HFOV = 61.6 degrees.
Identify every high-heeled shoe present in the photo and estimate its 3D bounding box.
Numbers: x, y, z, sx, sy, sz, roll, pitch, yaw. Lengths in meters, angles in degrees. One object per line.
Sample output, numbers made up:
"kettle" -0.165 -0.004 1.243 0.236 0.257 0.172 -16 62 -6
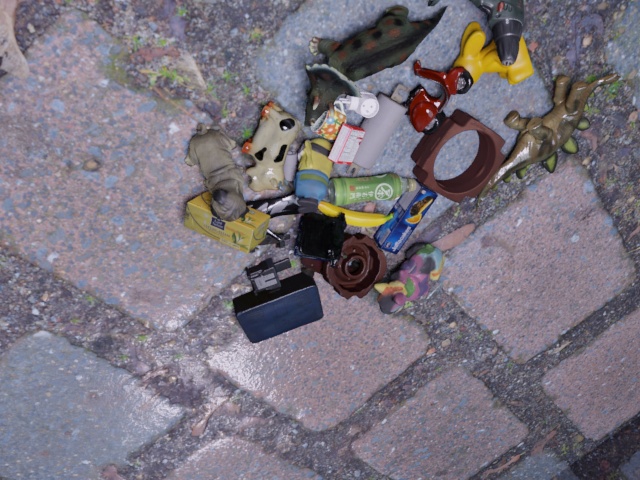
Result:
"high-heeled shoe" -0.095 -0.112 1.307 0.145 0.086 0.248 38 85 0

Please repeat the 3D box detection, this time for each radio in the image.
"radio" -0.110 0.186 1.470 0.230 0.073 0.130 -20 126 -4

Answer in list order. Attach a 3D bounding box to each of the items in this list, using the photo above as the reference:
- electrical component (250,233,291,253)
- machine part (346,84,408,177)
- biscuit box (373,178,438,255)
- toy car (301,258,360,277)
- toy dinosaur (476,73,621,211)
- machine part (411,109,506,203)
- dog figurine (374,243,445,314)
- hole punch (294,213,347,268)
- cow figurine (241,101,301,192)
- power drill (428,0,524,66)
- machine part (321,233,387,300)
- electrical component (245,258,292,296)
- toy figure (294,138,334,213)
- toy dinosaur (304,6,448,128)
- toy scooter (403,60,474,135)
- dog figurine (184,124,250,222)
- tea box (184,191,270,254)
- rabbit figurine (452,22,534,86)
"electrical component" -0.131 0.006 1.354 0.102 0.078 0.045 -8 96 -20
"machine part" 0.130 -0.255 1.266 0.079 0.079 0.243 20 114 -28
"biscuit box" 0.226 -0.060 1.431 0.063 0.059 0.202 21 113 -28
"toy car" 0.033 0.077 1.458 0.202 0.053 0.089 24 95 -28
"toy dinosaur" 0.573 -0.260 1.396 0.471 0.105 0.198 -38 128 13
"machine part" 0.348 -0.211 1.361 0.201 0.087 0.201 24 111 -28
"dog figurine" 0.234 0.106 1.445 0.219 0.109 0.191 -17 139 -57
"hole punch" -0.003 -0.004 1.345 0.116 0.092 0.142 13 79 -17
"cow figurine" -0.107 -0.194 1.205 0.127 0.085 0.194 29 109 -3
"power drill" 0.336 -0.494 1.125 0.207 0.086 0.232 16 74 -8
"machine part" 0.087 0.067 1.422 0.179 0.056 0.179 -7 106 -24
"electrical component" -0.130 0.090 1.417 0.119 0.048 0.074 -17 126 -6
"toy figure" -0.013 -0.149 1.237 0.089 0.180 0.082 14 154 -23
"toy dinosaur" 0.115 -0.388 1.108 0.405 0.192 0.131 -30 127 3
"toy scooter" 0.253 -0.340 1.249 0.135 0.075 0.183 31 127 -7
"dog figurine" -0.218 -0.145 1.152 0.121 0.191 0.172 -33 124 3
"tea box" -0.212 -0.043 1.228 0.170 0.098 0.068 21 118 9
"rabbit figurine" 0.380 -0.412 1.232 0.173 0.122 0.162 -22 125 19
